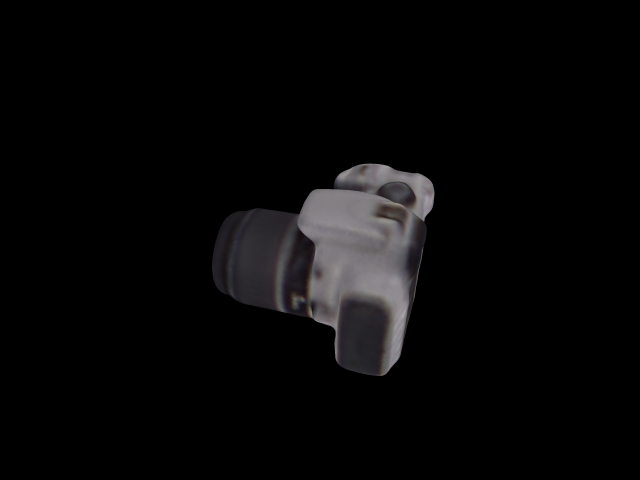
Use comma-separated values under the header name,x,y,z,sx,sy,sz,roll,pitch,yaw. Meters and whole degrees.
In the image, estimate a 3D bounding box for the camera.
name,x,y,z,sx,sy,sz,roll,pitch,yaw
camera,0.004,0.001,0.400,0.136,0.101,0.143,10,43,11
